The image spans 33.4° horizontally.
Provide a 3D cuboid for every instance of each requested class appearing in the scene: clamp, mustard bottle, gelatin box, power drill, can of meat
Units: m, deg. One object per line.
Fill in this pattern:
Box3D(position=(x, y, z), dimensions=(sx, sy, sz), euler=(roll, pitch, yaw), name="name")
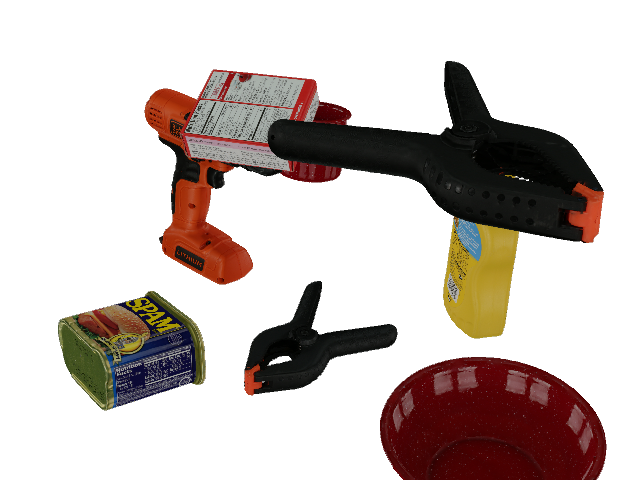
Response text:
Box3D(position=(-0.019, 0.100, 1.099), dimensions=(0.171, 0.039, 0.120), euler=(-22, 37, -32), name="clamp")
Box3D(position=(0.160, -0.004, 1.046), dimensions=(0.058, 0.192, 0.096), euler=(-4, 35, -9), name="mustard bottle")
Box3D(position=(0.078, -0.051, 0.646), dimensions=(0.164, 0.036, 0.210), euler=(-20, 36, -24), name="clamp")
Box3D(position=(-0.053, -0.092, 0.812), dimensions=(0.089, 0.073, 0.030), euler=(8, -37, 16), name="gelatin box")
Box3D(position=(-0.107, -0.051, 1.108), dimensions=(0.185, 0.188, 0.057), euler=(27, 37, 34), name="power drill")
Box3D(position=(-0.154, 0.088, 0.860), dimensions=(0.083, 0.057, 0.102), euler=(-15, 26, -31), name="can of meat")

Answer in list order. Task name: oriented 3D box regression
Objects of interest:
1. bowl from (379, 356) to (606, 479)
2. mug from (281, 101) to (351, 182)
Box3D(position=(0.124, 0.157, 0.783), dimensions=(0.162, 0.055, 0.162), euler=(-1, 35, 0), name="bowl")
Box3D(position=(-0.006, -0.125, 1.331), dimensions=(0.093, 0.081, 0.117), euler=(15, 24, 23), name="mug")
